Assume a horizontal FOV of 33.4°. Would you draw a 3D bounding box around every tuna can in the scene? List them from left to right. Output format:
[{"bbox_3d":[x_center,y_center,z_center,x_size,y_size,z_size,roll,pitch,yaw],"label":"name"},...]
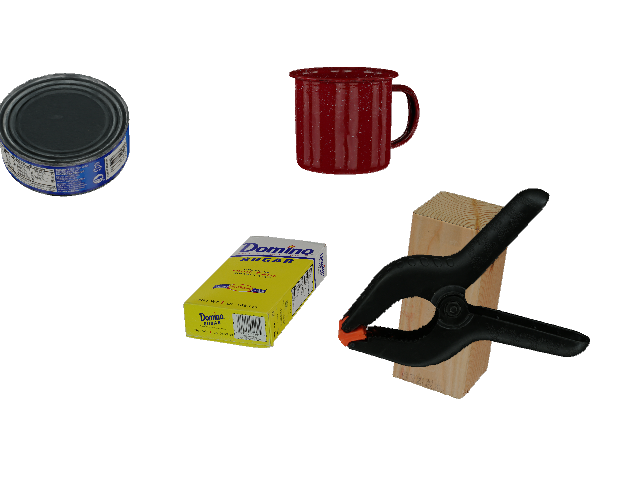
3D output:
[{"bbox_3d":[-0.170,-0.070,0.709,0.086,0.086,0.034,0,-40,-7],"label":"tuna can"}]

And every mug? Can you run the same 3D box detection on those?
[{"bbox_3d":[0.031,-0.104,0.917,0.117,0.081,0.093,-7,16,-23],"label":"mug"}]

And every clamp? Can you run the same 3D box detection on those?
[{"bbox_3d":[0.100,0.050,0.739,0.171,0.120,0.039,-25,4,11],"label":"clamp"}]

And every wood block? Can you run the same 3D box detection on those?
[{"bbox_3d":[0.150,0.061,1.217,0.090,0.206,0.090,16,25,24],"label":"wood block"}]

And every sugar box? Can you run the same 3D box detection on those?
[{"bbox_3d":[-0.063,0.048,1.109,0.093,0.048,0.176,6,27,17],"label":"sugar box"}]
